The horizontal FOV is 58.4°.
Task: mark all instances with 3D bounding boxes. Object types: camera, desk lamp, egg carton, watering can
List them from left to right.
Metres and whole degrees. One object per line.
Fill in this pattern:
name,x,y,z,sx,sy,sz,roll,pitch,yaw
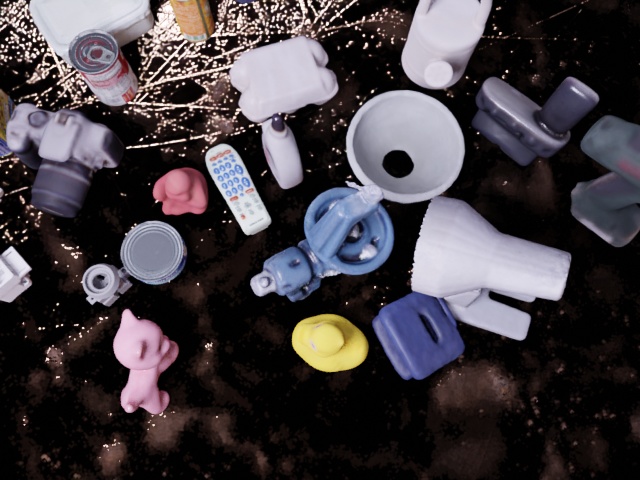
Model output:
camera,-0.368,-0.109,0.795,0.143,0.101,0.137,13,76,2
egg carton,-0.054,-0.238,0.851,0.150,0.069,0.107,-19,78,-6
watering can,0.181,-0.296,0.808,0.101,0.194,0.173,-7,77,-3
desk lamp,0.205,0.038,0.718,0.203,0.213,0.118,18,77,3

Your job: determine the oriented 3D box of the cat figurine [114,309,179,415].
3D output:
cat figurine,-0.227,0.156,0.727,0.067,0.118,0.128,6,76,0

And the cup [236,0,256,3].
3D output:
cup,-0.130,-0.415,0.878,0.117,0.095,0.092,22,77,4

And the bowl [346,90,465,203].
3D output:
bowl,0.118,-0.125,0.826,0.167,0.075,0.167,0,76,-1

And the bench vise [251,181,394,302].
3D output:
bench vise,0.016,0.010,0.716,0.121,0.220,0.207,39,79,8

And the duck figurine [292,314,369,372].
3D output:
duck figurine,0.014,0.134,0.755,0.104,0.086,0.077,15,77,2

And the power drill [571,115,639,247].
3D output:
power drill,0.431,-0.061,0.751,0.229,0.208,0.076,38,79,7

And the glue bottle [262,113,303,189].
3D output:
glue bottle,-0.054,-0.130,0.772,0.037,0.173,0.078,-28,79,-8

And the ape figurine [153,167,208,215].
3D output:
ape figurine,-0.192,-0.071,0.795,0.077,0.092,0.076,35,78,7

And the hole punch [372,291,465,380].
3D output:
hole punch,0.133,0.120,0.760,0.101,0.091,0.108,-28,79,-8

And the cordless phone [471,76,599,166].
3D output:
cordless phone,0.298,-0.194,0.791,0.147,0.185,0.094,36,78,7
